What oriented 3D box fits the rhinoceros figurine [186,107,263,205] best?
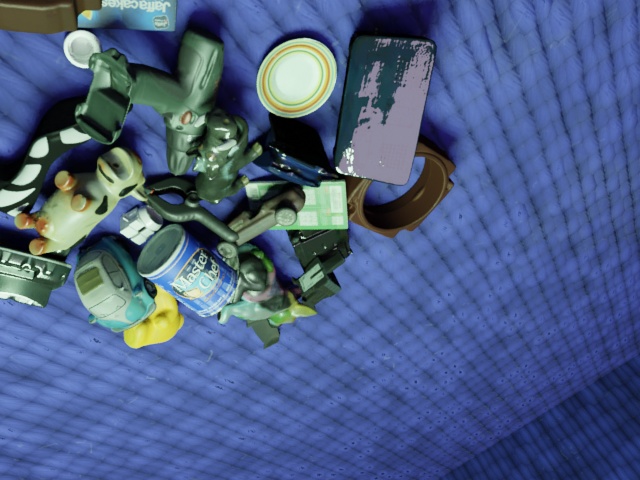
[{"bbox_3d":[-0.153,-0.129,0.816,0.112,0.073,0.190,-33,166,-30],"label":"rhinoceros figurine"}]

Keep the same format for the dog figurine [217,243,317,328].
[{"bbox_3d":[-0.099,0.099,1.087,0.219,0.109,0.191,8,122,-34],"label":"dog figurine"}]

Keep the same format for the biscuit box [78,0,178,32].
[{"bbox_3d":[-0.278,-0.298,0.648,0.203,0.063,0.059,-6,151,-22],"label":"biscuit box"}]

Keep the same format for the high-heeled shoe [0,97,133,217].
[{"bbox_3d":[-0.370,-0.112,0.774,0.249,0.086,0.145,-17,137,-4],"label":"high-heeled shoe"}]

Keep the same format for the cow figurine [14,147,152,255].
[{"bbox_3d":[-0.339,-0.062,0.803,0.195,0.085,0.127,-41,173,12],"label":"cow figurine"}]

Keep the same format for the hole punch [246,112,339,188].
[{"bbox_3d":[-0.054,-0.134,0.891,0.142,0.116,0.092,21,126,-38],"label":"hole punch"}]

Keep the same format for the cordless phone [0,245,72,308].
[{"bbox_3d":[-0.458,0.004,0.854,0.146,0.089,0.184,23,106,-39],"label":"cordless phone"}]

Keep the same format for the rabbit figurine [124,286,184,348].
[{"bbox_3d":[-0.288,0.100,0.994,0.162,0.122,0.173,3,110,-32],"label":"rabbit figurine"}]

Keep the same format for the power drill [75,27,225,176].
[{"bbox_3d":[-0.220,-0.176,0.735,0.207,0.086,0.232,-17,140,-56],"label":"power drill"}]

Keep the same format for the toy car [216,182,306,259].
[{"bbox_3d":[-0.110,-0.036,0.941,0.202,0.089,0.053,-26,124,27],"label":"toy car"}]

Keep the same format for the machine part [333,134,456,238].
[{"bbox_3d":[0.144,-0.109,1.030,0.201,0.087,0.201,21,117,-38],"label":"machine part"}]

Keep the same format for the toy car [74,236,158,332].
[{"bbox_3d":[-0.352,0.072,0.891,0.109,0.161,0.103,-29,175,3],"label":"toy car"}]

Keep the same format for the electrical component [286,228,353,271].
[{"bbox_3d":[-0.002,-0.003,1.077,0.115,0.058,0.134,-27,137,-4],"label":"electrical component"}]

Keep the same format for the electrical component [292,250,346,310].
[{"bbox_3d":[0.007,0.072,1.059,0.119,0.075,0.047,-41,136,9],"label":"electrical component"}]

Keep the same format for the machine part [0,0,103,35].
[{"bbox_3d":[-0.314,-0.305,0.563,0.179,0.179,0.056,-6,174,-22],"label":"machine part"}]

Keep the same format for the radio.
[{"bbox_3d":[0.097,-0.210,0.860,0.131,0.073,0.229,7,113,-3],"label":"radio"}]

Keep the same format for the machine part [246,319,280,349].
[{"bbox_3d":[-0.123,0.189,1.211,0.084,0.039,0.138,-24,135,-12],"label":"machine part"}]
